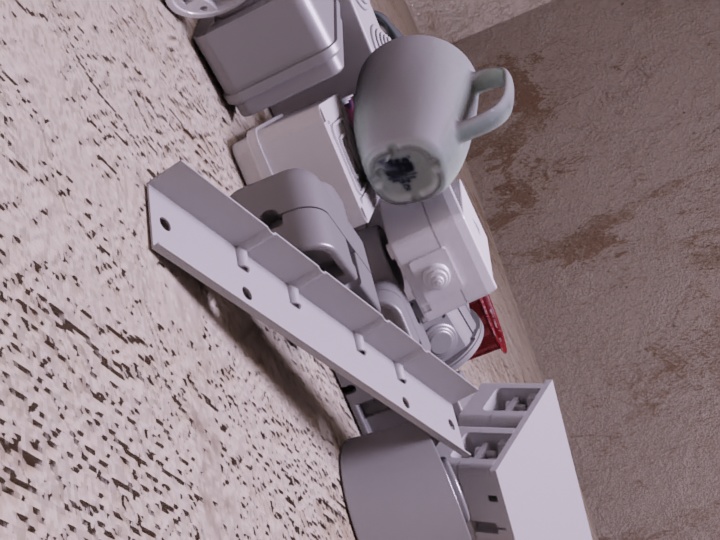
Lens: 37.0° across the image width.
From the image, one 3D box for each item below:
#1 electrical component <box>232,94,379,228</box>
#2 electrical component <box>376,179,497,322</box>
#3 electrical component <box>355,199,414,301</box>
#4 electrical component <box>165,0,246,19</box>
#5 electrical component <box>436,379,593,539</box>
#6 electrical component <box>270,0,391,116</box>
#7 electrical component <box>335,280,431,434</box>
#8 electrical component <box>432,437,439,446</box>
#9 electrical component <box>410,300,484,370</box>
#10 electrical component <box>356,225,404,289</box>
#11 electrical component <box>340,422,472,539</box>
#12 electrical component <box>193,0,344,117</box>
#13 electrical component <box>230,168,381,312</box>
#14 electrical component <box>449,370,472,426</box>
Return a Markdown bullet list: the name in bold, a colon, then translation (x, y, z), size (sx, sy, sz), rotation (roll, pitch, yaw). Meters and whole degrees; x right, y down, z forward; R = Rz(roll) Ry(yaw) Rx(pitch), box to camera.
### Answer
- **electrical component**: translation (-0.031, -0.062, 0.674), size (0.113, 0.057, 0.078), rotation (-68, 136, -76)
- **electrical component**: translation (0.054, -0.015, 0.716), size (0.096, 0.061, 0.061), rotation (-100, 164, -66)
- **electrical component**: translation (0.010, -0.020, 0.797), size (0.053, 0.059, 0.095), rotation (-86, 152, -66)
- **electrical component**: translation (-0.091, -0.179, 0.611), size (0.047, 0.055, 0.055), rotation (68, 9, 20)
- **electrical component**: translation (0.107, 0.182, 0.737), size (0.105, 0.060, 0.186), rotation (-44, 123, -50)
- **electrical component**: translation (-0.031, -0.164, 0.772), size (0.099, 0.100, 0.048), rotation (67, 23, -11)
- **electrical component**: translation (0.016, 0.058, 0.689), size (0.059, 0.054, 0.095), rotation (-72, 140, -74)
- **electrical component**: translation (0.058, 0.144, 0.763), size (0.043, 0.043, 0.062), rotation (-93, 161, -61)
- **electrical component**: translation (0.050, 0.045, 0.827), size (0.051, 0.080, 0.080), rotation (58, 14, -27)
- **electrical component**: translation (0.000, 0.000, 0.741), size (0.055, 0.047, 0.055), rotation (-21, 90, -80)
- **electrical component**: translation (0.027, 0.138, 0.624), size (0.099, 0.064, 0.099), rotation (159, -90, -86)
- **electrical component**: translation (-0.054, -0.152, 0.680), size (0.057, 0.078, 0.113), rotation (60, 13, -27)
- **electrical component**: translation (-0.031, -0.009, 0.576), size (0.095, 0.054, 0.059), rotation (54, 18, -56)
- **electrical component**: translation (0.070, 0.134, 0.834), size (0.100, 0.048, 0.099), rotation (-42, 110, -79)
